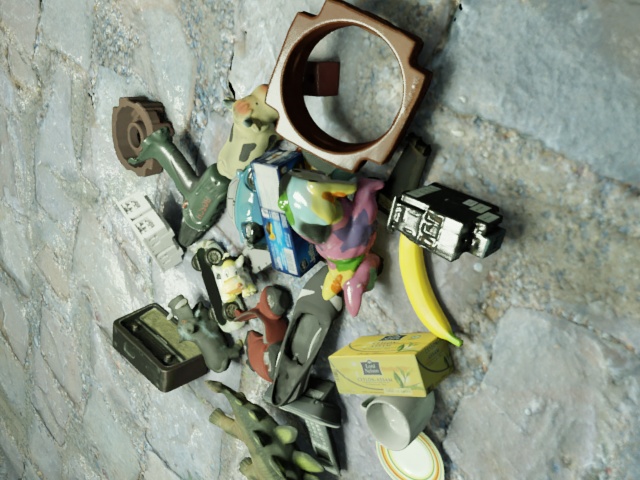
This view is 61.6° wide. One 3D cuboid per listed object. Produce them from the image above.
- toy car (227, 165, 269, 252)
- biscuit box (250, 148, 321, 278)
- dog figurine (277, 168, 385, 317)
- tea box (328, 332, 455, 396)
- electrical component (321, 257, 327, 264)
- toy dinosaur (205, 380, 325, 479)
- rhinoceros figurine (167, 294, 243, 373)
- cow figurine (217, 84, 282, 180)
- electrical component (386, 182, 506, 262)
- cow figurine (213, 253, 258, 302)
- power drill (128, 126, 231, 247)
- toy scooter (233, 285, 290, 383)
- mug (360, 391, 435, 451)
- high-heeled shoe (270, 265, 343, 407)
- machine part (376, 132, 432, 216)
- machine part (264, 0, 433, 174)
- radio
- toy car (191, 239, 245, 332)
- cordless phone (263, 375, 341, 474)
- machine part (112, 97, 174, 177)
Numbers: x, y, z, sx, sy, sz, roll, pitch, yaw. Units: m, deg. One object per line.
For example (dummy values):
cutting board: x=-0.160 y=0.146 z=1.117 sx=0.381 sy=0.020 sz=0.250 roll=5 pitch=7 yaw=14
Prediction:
toy car: x=-0.106 y=-0.065 z=0.914 sx=0.103 sy=0.109 sz=0.161 roll=14 pitch=95 yaw=36
biscuit box: x=-0.052 y=-0.040 z=0.853 sx=0.059 sy=0.063 sz=0.202 roll=15 pitch=129 yaw=35
dog figurine: x=0.020 y=0.006 z=0.806 sx=0.109 sy=0.191 sz=0.219 roll=22 pitch=114 yaw=48
tea box: x=0.110 y=0.194 z=0.846 sx=0.170 sy=0.098 sz=0.068 roll=-14 pitch=95 yaw=41
electrical component: x=-0.001 y=-0.002 z=0.916 sx=0.102 sy=0.045 sz=0.078 roll=31 pitch=120 yaw=30
toy dinosaur: x=-0.075 y=0.438 z=1.037 sx=0.199 sy=0.105 sz=0.470 roll=0 pitch=128 yaw=55
rhinoceros figurine: x=-0.252 y=0.198 z=1.151 sx=0.190 sy=0.112 sz=0.073 roll=53 pitch=133 yaw=5
cow figurine: x=-0.119 y=-0.180 z=0.910 sx=0.085 sy=0.127 sz=0.195 roll=48 pitch=131 yaw=15
electrical component: x=0.174 y=-0.023 z=0.713 sx=0.134 sy=0.115 sz=0.058 roll=29 pitch=123 yaw=33
cow figurine: x=-0.163 y=0.064 z=1.017 sx=0.167 sy=0.068 sz=0.098 roll=128 pitch=125 yaw=-77
power drill: x=-0.285 y=-0.108 z=1.079 sx=0.207 sy=0.086 sz=0.232 roll=51 pitch=131 yaw=-1
toy scooter: x=-0.115 y=0.181 z=1.041 sx=0.135 sy=0.075 sz=0.183 roll=-7 pitch=83 yaw=38
mug: x=0.126 y=0.267 z=0.848 sx=0.110 sy=0.107 sz=0.080 roll=-2 pitch=101 yaw=45
high-heeled shoe: x=-0.033 y=0.167 z=0.924 sx=0.086 sy=0.145 sz=0.248 roll=20 pitch=122 yaw=20
machine part: x=0.124 y=-0.087 z=0.789 sx=0.084 sy=0.039 sz=0.138 roll=42 pitch=131 yaw=34
machine part: x=0.040 y=-0.213 z=0.752 sx=0.201 sy=0.087 sz=0.201 roll=29 pitch=114 yaw=8
radio: x=-0.376 y=0.248 z=1.257 sx=0.230 sy=0.131 sz=0.073 roll=29 pitch=122 yaw=31
toy car: x=-0.212 y=0.095 z=1.122 sx=0.073 sy=0.056 sz=0.201 roll=-18 pitch=90 yaw=49
cordless phone: x=-0.021 y=0.354 z=1.025 sx=0.147 sy=0.089 sz=0.184 roll=7 pitch=119 yaw=39
machine part: x=-0.391 y=-0.227 z=1.177 sx=0.180 sy=0.056 sz=0.179 roll=15 pitch=113 yaw=38
